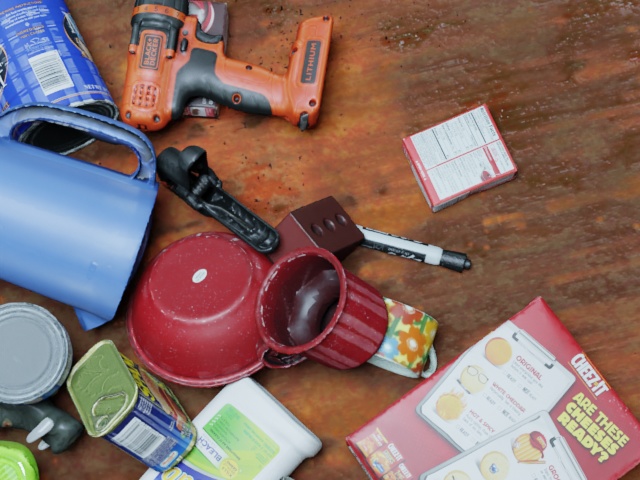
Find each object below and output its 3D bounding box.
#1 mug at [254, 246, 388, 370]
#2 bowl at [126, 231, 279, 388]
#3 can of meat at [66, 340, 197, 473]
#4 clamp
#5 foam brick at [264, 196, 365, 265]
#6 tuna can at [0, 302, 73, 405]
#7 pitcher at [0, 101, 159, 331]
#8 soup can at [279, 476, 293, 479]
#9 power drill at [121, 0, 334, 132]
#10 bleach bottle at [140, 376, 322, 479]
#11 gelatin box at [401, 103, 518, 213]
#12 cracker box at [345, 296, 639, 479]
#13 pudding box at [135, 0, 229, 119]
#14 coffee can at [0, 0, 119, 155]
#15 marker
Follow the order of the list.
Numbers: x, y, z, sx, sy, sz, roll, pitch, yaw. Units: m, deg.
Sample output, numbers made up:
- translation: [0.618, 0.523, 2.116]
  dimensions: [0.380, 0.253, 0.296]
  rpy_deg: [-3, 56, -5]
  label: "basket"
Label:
- translation: [-0.004, 0.070, 0.909]
  dimensions: [0.117, 0.081, 0.093]
  rpy_deg: [-44, 50, 13]
  label: "mug"
- translation: [-0.101, 0.048, 0.955]
  dimensions: [0.162, 0.055, 0.162]
  rpy_deg: [-4, 55, 5]
  label: "bowl"
- translation: [-0.162, 0.146, 0.925]
  dimensions: [0.057, 0.083, 0.102]
  rpy_deg: [-46, 37, 0]
  label: "can of meat"
- translation: [-0.111, -0.053, 0.952]
  dimensions: [0.039, 0.120, 0.172]
  rpy_deg: [-43, 36, -16]
  label: "clamp"
- translation: [-0.006, 0.001, 0.968]
  dimensions: [0.053, 0.078, 0.051]
  rpy_deg: [50, 122, 9]
  label: "foam brick"
- translation: [-0.255, 0.098, 0.910]
  dimensions: [0.086, 0.034, 0.086]
  rpy_deg: [1, 78, -3]
  label: "tuna can"
- translation: [-0.267, -0.037, 0.934]
  dimensions: [0.242, 0.145, 0.149]
  rpy_deg: [20, 57, -11]
  label: "pitcher"
- translation: [-0.044, 0.259, 0.901]
  dimensions: [0.102, 0.068, 0.068]
  rpy_deg: [-45, 80, 2]
  label: "soup can"
- translation: [-0.084, -0.182, 0.993]
  dimensions: [0.187, 0.057, 0.184]
  rpy_deg: [8, 81, 0]
  label: "power drill"
- translation: [-0.117, 0.241, 0.940]
  dimensions: [0.103, 0.068, 0.251]
  rpy_deg: [40, 85, 17]
  label: "bleach bottle"
- translation: [0.132, -0.077, 1.008]
  dimensions: [0.089, 0.030, 0.073]
  rpy_deg: [-23, 77, -2]
  label: "gelatin box"
- translation: [0.154, 0.179, 0.934]
  dimensions: [0.213, 0.072, 0.164]
  rpy_deg: [-35, 80, -5]
  label: "cracker box"
- translation: [-0.138, -0.177, 1.038]
  dimensions: [0.090, 0.039, 0.113]
  rpy_deg: [3, 80, 2]
  label: "pudding box"
- translation: [-0.266, -0.161, 1.010]
  dimensions: [0.103, 0.103, 0.140]
  rpy_deg: [-27, 78, -3]
  label: "coffee can"
- translation: [0.082, 0.008, 0.999]
  dimensions: [0.121, 0.020, 0.020]
  rpy_deg: [15, 80, 6]
  label: "marker"
